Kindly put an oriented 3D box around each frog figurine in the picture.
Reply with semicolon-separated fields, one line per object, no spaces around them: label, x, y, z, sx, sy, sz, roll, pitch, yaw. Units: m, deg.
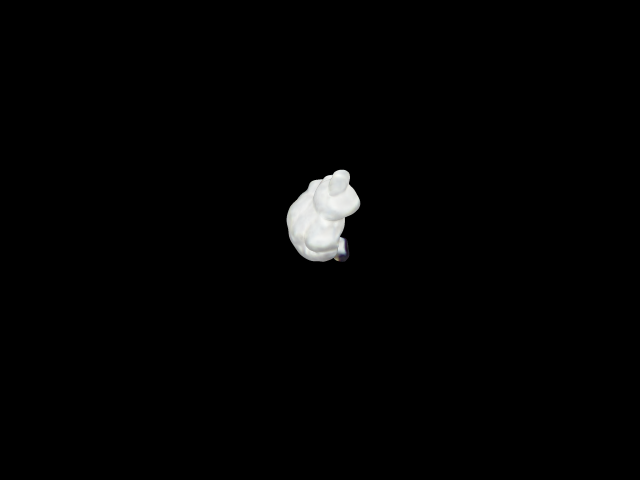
frog figurine;0.003;-0.043;0.850;0.123;0.140;0.156;6;-26;3
